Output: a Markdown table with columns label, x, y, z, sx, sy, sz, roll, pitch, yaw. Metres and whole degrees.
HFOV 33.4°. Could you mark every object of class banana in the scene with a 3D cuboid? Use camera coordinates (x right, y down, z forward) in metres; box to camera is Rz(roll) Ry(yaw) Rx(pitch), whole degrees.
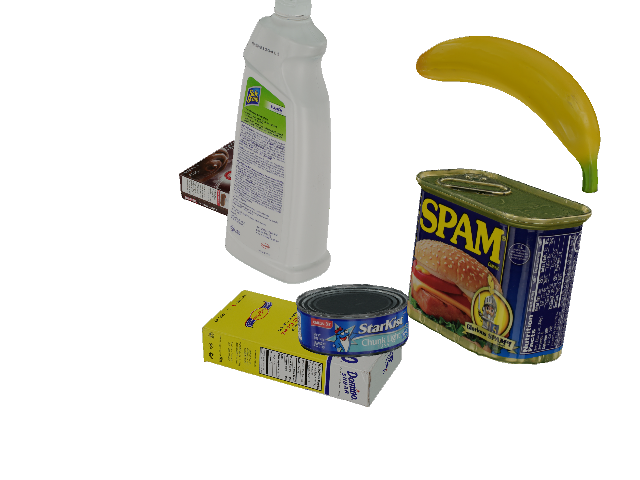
| label | x | y | z | sx | sy | sz | roll | pitch | yaw |
| --- | --- | --- | --- | --- | --- | --- | --- | --- | --- |
| banana | 0.144 | -0.114 | 0.805 | 0.037 | 0.070 | 0.198 | 2 | 32 | -44 |

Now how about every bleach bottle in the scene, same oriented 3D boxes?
| label | x | y | z | sx | sy | sz | roll | pitch | yaw |
| --- | --- | --- | --- | --- | --- | --- | --- | --- | --- |
| bleach bottle | -0.029 | -0.093 | 0.946 | 0.103 | 0.251 | 0.067 | 25 | 32 | 32 |

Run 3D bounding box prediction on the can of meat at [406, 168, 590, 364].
| label | x | y | z | sx | sy | sz | roll | pitch | yaw |
| --- | --- | --- | --- | --- | --- | --- | --- | --- | --- |
| can of meat | 0.094 | 0.013 | 0.592 | 0.057 | 0.084 | 0.102 | -6 | 20 | -33 |

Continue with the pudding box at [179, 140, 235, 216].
| label | x | y | z | sx | sy | sz | roll | pitch | yaw |
| --- | --- | --- | --- | --- | --- | --- | --- | --- | --- |
| pudding box | -0.102 | -0.075 | 1.295 | 0.090 | 0.039 | 0.113 | 20 | 39 | 27 |

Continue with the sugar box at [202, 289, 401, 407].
| label | x | y | z | sx | sy | sz | roll | pitch | yaw |
| --- | --- | --- | --- | --- | --- | --- | --- | --- | --- |
| sugar box | -0.017 | 0.101 | 1.037 | 0.176 | 0.048 | 0.093 | 10 | 27 | 21 |

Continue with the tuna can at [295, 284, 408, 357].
| label | x | y | z | sx | sy | sz | roll | pitch | yaw |
| --- | --- | --- | --- | --- | --- | --- | --- | --- | --- |
| tuna can | 0.024 | 0.060 | 0.810 | 0.086 | 0.034 | 0.086 | -2 | 13 | 0 |
